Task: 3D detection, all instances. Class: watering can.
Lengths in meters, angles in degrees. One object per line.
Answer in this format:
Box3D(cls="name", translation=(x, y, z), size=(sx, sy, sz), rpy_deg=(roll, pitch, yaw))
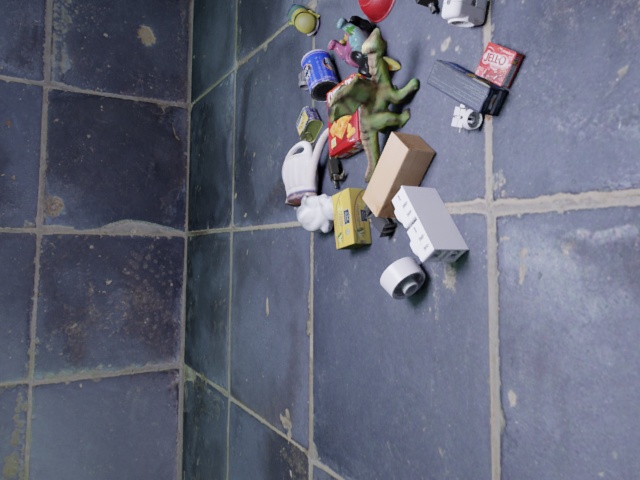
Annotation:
Box3D(cls="watering can", translation=(-0.046, -0.236, 1.753), size=(0.344, 0.104, 0.226), rpy_deg=(-21, 71, 59))

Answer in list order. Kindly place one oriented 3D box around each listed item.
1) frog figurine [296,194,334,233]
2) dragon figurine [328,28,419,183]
Box3D(cls="frog figurine", translation=(0.005, -0.083, 1.650), size=(0.160, 0.124, 0.135), rpy_deg=(7, 128, 51))
Box3D(cls="dragon figurine", translation=(0.115, -0.340, 1.357), size=(0.124, 0.243, 0.404), rpy_deg=(40, 121, 48))
